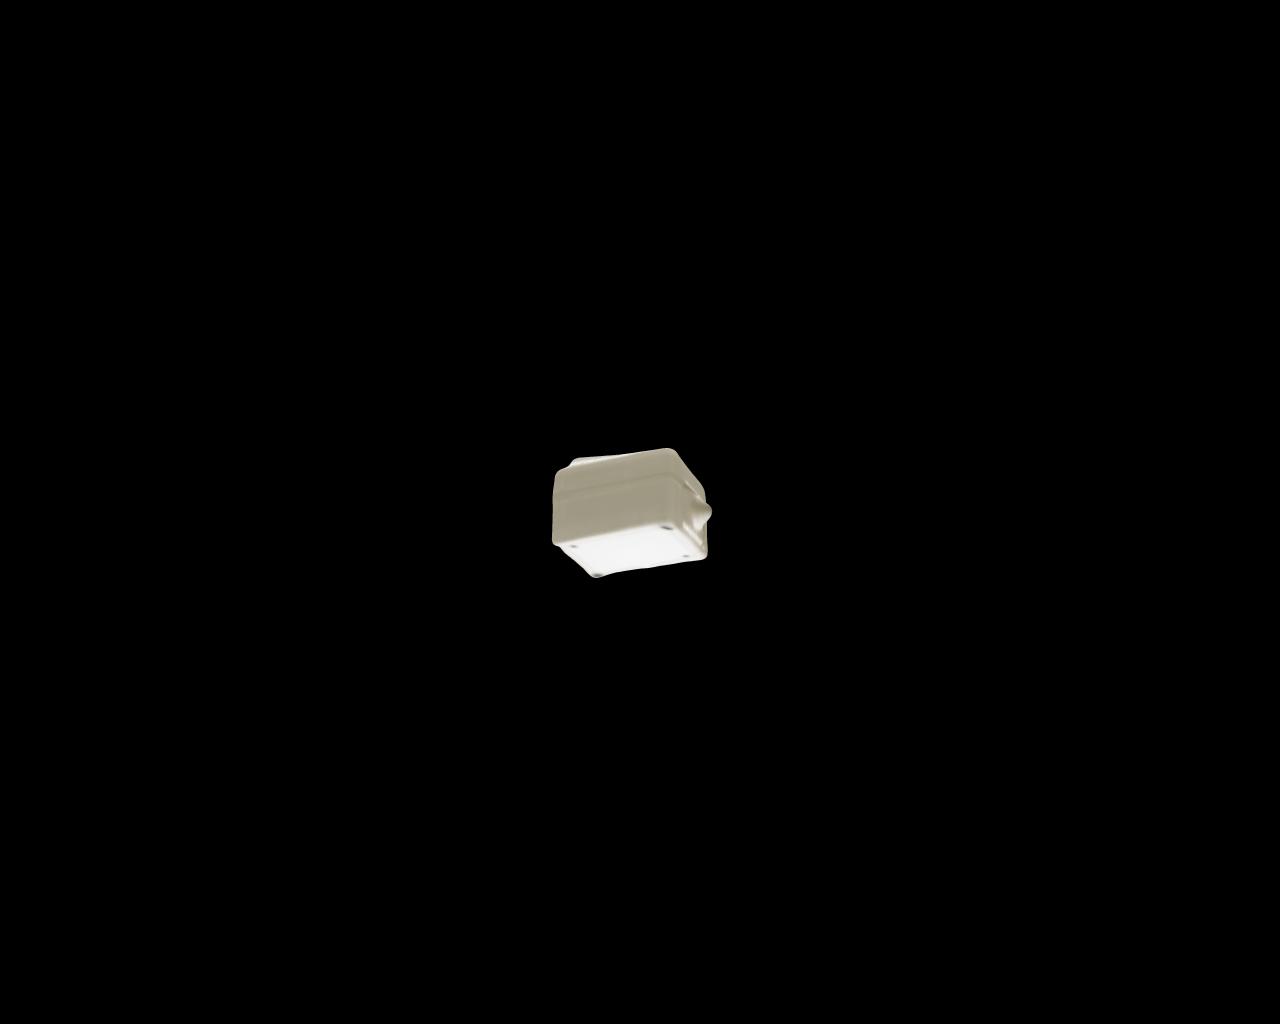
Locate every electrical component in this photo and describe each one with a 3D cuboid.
[{"bbox_3d":[0.001,-0.003,0.650,0.096,0.061,0.061,-10,-28,20],"label":"electrical component"}]
